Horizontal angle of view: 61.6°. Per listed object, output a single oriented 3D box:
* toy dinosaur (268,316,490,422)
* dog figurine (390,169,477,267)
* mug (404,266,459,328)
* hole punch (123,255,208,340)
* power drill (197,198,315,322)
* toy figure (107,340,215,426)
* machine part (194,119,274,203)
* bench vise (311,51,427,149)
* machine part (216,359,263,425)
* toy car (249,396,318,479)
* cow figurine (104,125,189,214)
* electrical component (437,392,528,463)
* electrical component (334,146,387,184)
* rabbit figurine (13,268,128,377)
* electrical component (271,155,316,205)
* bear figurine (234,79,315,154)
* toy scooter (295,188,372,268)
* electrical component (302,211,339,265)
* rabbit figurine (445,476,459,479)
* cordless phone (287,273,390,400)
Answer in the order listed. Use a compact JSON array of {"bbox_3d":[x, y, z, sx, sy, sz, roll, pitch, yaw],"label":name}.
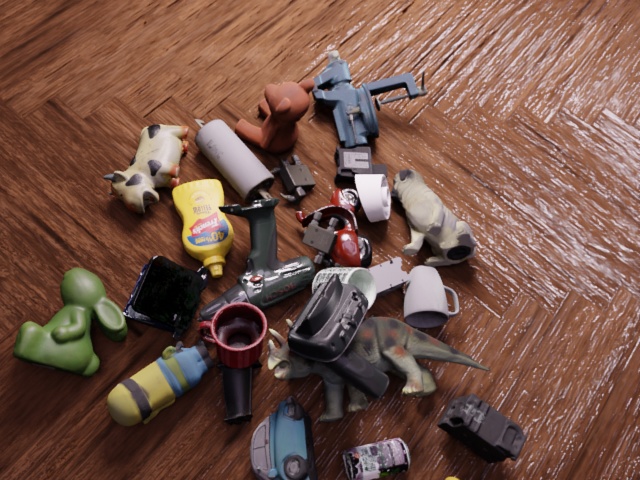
[{"bbox_3d":[0.092,0.200,0.960,0.405,0.131,0.192,-9,69,-20],"label":"toy dinosaur"},{"bbox_3d":[0.236,-0.053,1.109,0.172,0.121,0.191,29,40,-33],"label":"dog figurine"},{"bbox_3d":[0.214,0.106,1.037,0.110,0.080,0.107,3,59,-5],"label":"mug"},{"bbox_3d":[-0.278,0.101,0.958,0.115,0.092,0.142,31,59,-26],"label":"hole punch"},{"bbox_3d":[-0.127,0.032,0.974,0.232,0.086,0.207,-14,92,-23],"label":"power drill"},{"bbox_3d":[-0.263,0.233,0.891,0.180,0.089,0.082,-29,69,-18],"label":"toy figure"},{"bbox_3d":[-0.173,-0.159,1.083,0.079,0.079,0.243,-37,79,-22],"label":"machine part"},{"bbox_3d":[0.107,-0.316,1.167,0.241,0.128,0.223,-14,77,3],"label":"bench vise"},{"bbox_3d":[-0.141,0.248,0.935,0.084,0.039,0.139,5,63,-14],"label":"machine part"},{"bbox_3d":[-0.063,0.343,0.875,0.103,0.109,0.162,-12,59,4],"label":"toy car"},{"bbox_3d":[-0.334,-0.140,1.043,0.127,0.085,0.195,10,63,-4],"label":"cow figurine"},{"bbox_3d":[0.272,0.325,0.921,0.115,0.134,0.058,36,66,10],"label":"electrical component"},{"bbox_3d":[0.090,-0.156,1.146,0.119,0.047,0.075,5,67,-6],"label":"electrical component"},{"bbox_3d":[-0.403,0.131,0.893,0.159,0.121,0.170,17,68,-10],"label":"rabbit figurine"},{"bbox_3d":[-0.057,-0.124,1.110,0.078,0.045,0.102,-18,71,-47],"label":"electrical component"},{"bbox_3d":[-0.090,-0.259,1.077,0.132,0.195,0.120,37,69,8],"label":"bear figurine"},{"bbox_3d":[0.025,-0.017,1.059,0.135,0.075,0.184,-6,67,-9],"label":"toy scooter"},{"bbox_3d":[-0.002,-0.003,1.015,0.063,0.021,0.094,22,93,20],"label":"electrical component"},{"bbox_3d":[0.231,0.464,0.834,0.122,0.173,0.162,18,69,2],"label":"rabbit figurine"},{"bbox_3d":[0.053,0.158,0.872,0.184,0.088,0.146,38,49,-3],"label":"cordless phone"}]
